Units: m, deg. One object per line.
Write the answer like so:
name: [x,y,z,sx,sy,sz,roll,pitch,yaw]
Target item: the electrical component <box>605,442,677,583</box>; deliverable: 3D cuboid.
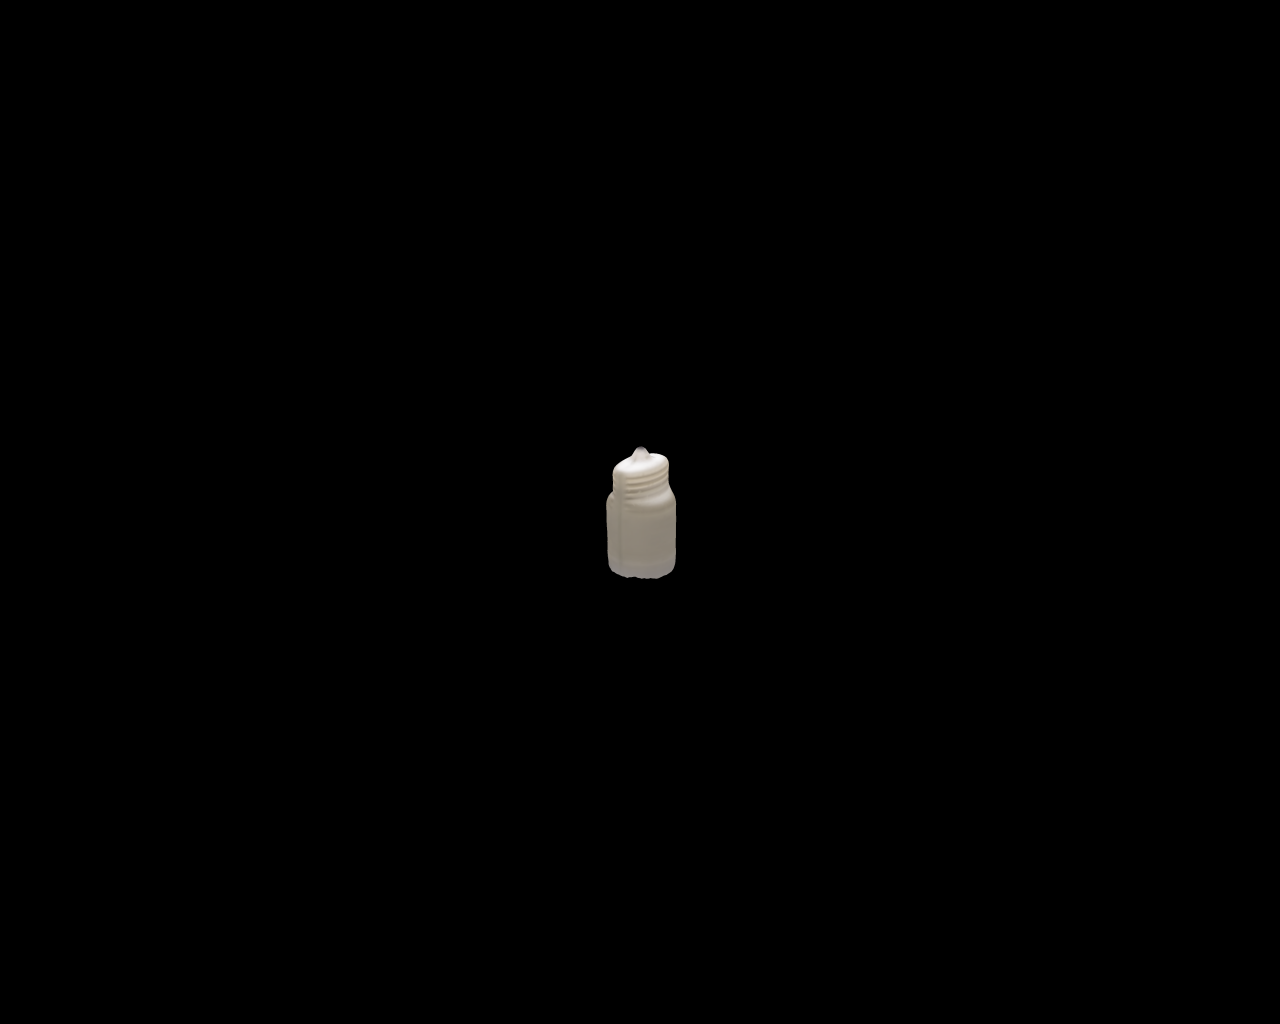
electrical component: [0.001,-0.003,0.650,0.043,0.080,0.043,0,22,0]
